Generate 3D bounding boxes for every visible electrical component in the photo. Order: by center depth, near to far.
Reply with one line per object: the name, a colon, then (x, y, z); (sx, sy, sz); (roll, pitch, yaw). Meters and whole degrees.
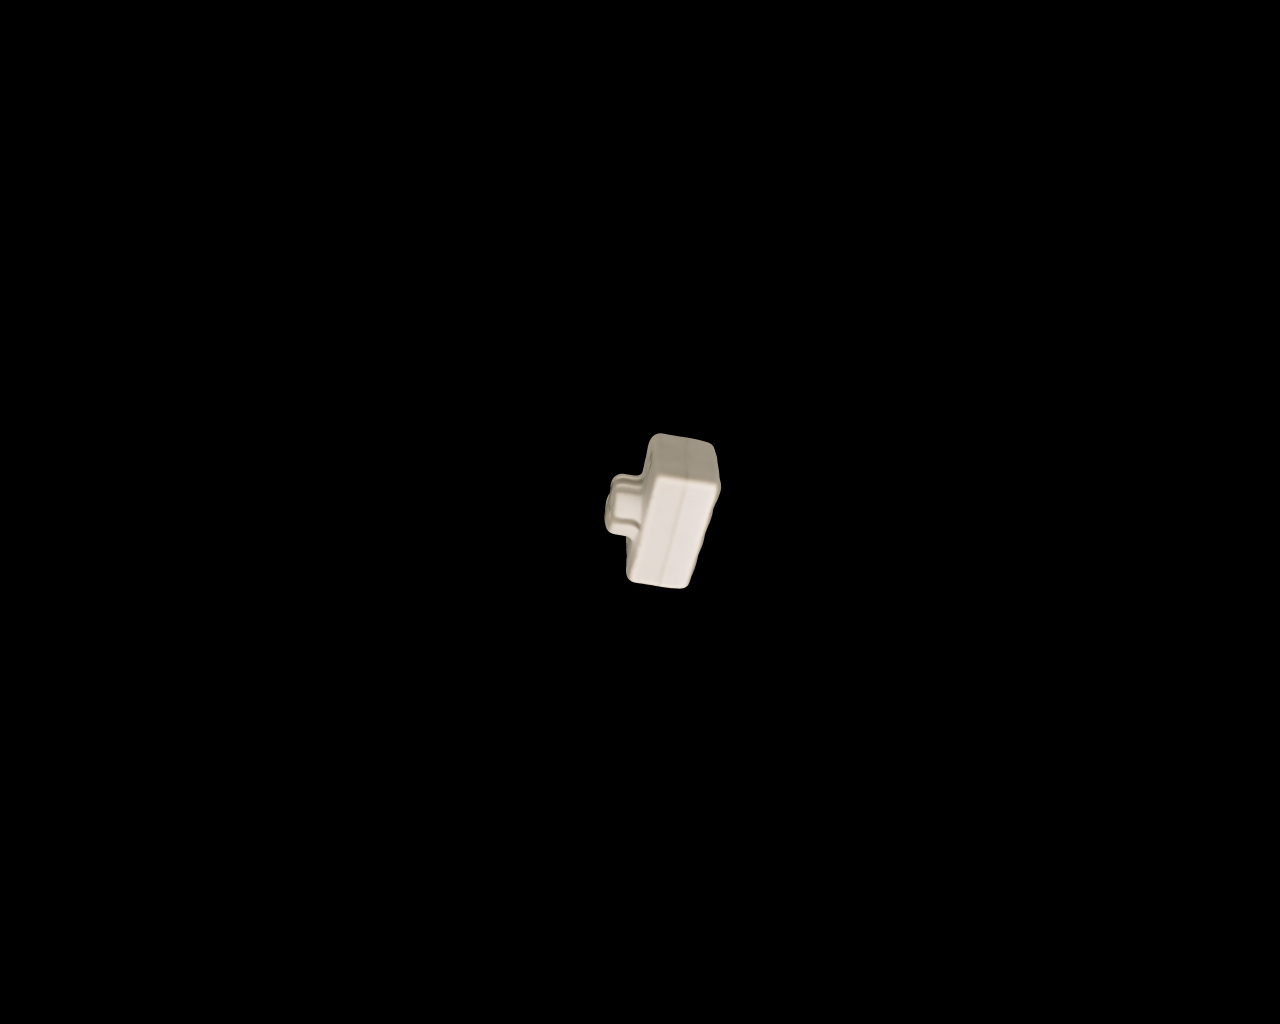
electrical component: (0.001, -0.003, 0.650); (0.076, 0.083, 0.047); (9, 36, -7)
